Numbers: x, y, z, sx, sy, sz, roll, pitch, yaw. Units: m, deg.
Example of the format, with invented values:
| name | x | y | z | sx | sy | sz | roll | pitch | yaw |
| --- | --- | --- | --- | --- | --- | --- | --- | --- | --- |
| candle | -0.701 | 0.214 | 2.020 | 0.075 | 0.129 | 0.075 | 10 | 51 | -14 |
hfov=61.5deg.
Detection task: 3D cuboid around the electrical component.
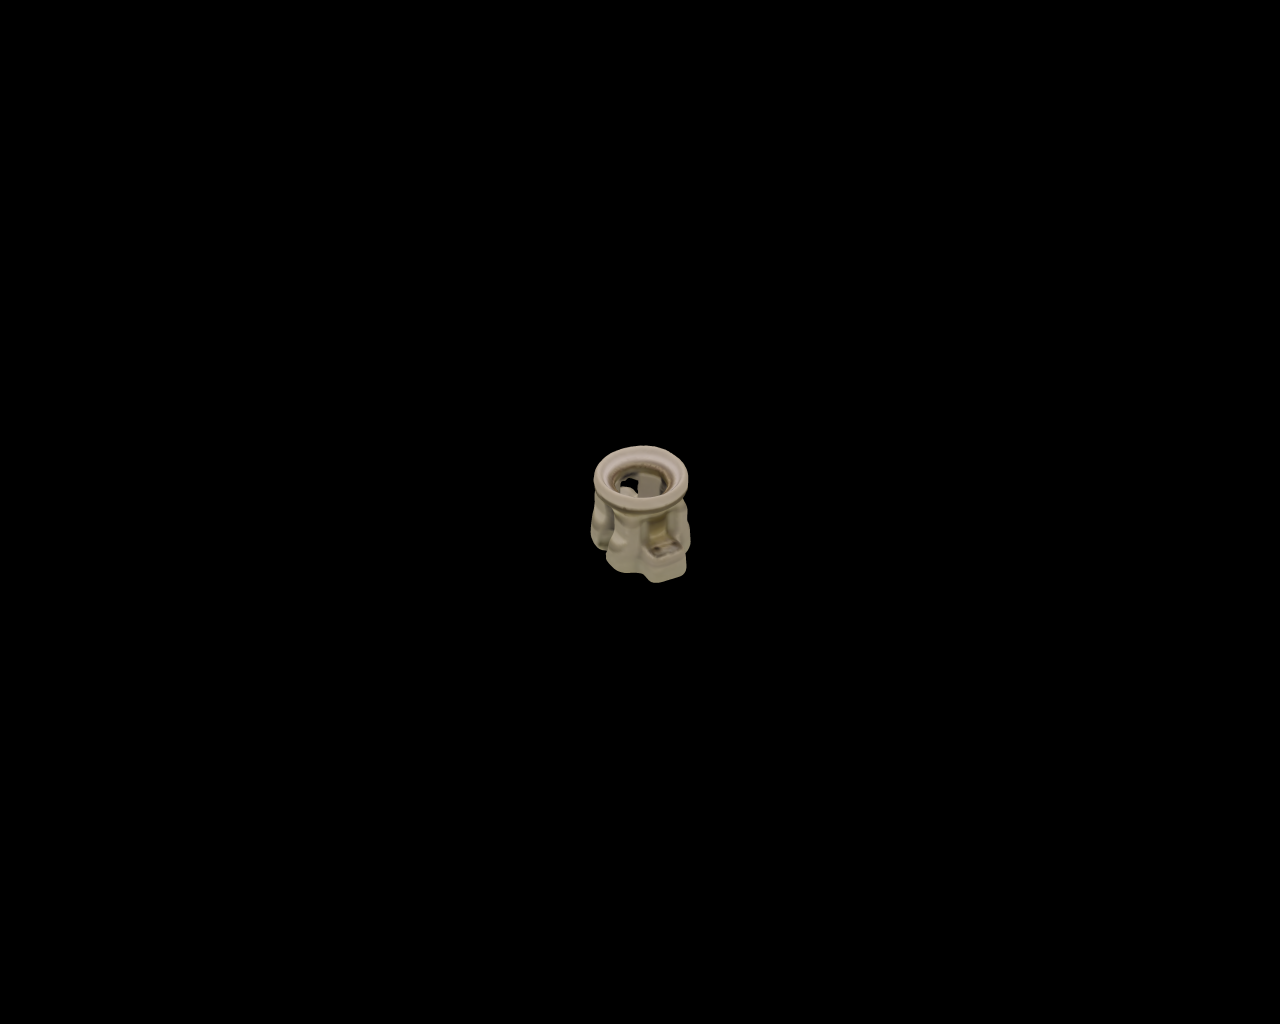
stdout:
| name | x | y | z | sx | sy | sz | roll | pitch | yaw |
| --- | --- | --- | --- | --- | --- | --- | --- | --- | --- |
| electrical component | 0.001 | -0.003 | 0.650 | 0.058 | 0.056 | 0.078 | -17 | 41 | -21 |
